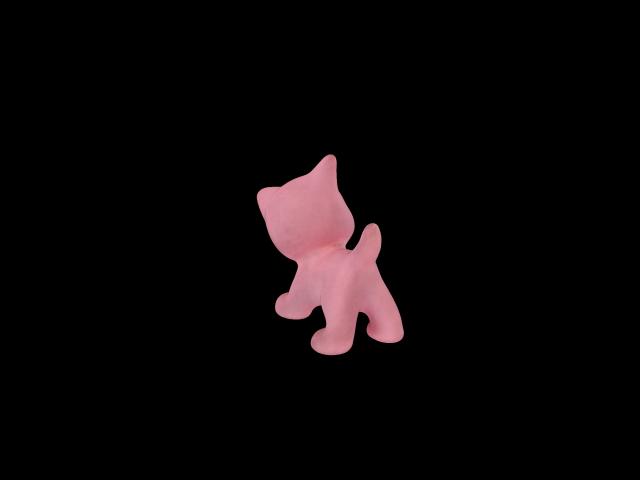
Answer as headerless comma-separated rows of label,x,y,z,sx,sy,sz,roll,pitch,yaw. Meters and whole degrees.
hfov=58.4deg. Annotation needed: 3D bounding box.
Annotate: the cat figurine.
cat figurine,0.004,0.001,0.400,0.067,0.118,0.127,-9,19,-28
